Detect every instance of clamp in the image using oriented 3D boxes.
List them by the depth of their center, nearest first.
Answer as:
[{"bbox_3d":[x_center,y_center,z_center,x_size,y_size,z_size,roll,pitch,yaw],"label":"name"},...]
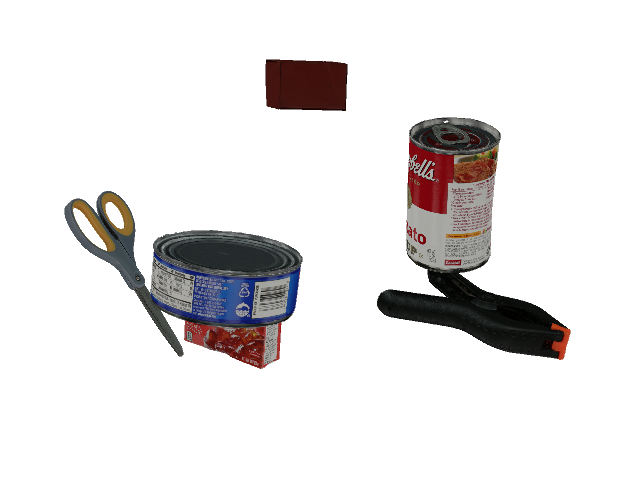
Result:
[{"bbox_3d":[0.149,0.063,0.989,0.172,0.039,0.120,19,30,17],"label":"clamp"}]

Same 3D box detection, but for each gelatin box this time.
[{"bbox_3d":[-0.076,0.060,0.911,0.089,0.073,0.030,17,22,31],"label":"gelatin box"}]

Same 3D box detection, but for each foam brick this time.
[{"bbox_3d":[-0.015,-0.167,1.146,0.078,0.051,0.053,-1,12,-19],"label":"foam brick"}]

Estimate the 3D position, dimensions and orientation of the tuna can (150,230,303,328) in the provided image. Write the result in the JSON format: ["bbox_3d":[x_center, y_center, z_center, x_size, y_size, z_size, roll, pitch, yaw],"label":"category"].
[{"bbox_3d":[-0.054,0.021,0.614,0.086,0.034,0.086,7,14,-2],"label":"tuna can"}]

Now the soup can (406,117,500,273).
[{"bbox_3d":[0.100,-0.035,0.816,0.068,0.102,0.068,0,28,0],"label":"soup can"}]

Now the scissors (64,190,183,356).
[{"bbox_3d":[-0.199,0.026,1.162,0.016,0.201,0.096,-28,21,33],"label":"scissors"}]
